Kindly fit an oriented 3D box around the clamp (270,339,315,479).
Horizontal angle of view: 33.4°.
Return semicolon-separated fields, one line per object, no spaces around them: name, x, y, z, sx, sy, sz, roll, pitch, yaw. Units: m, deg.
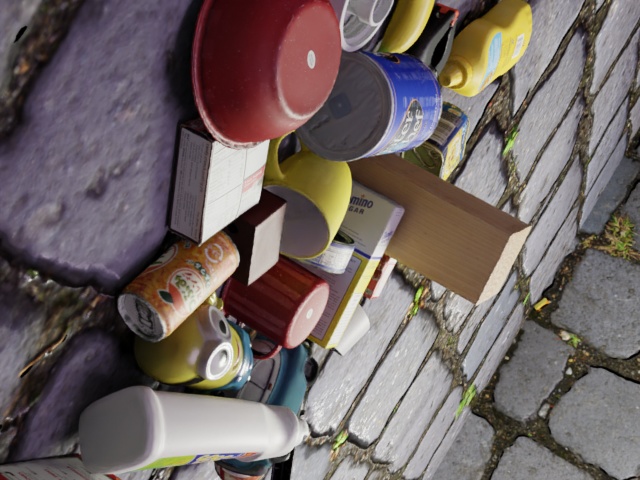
clamp;-0.034;0.203;1.281;0.165;0.036;0.210;97;4;-53

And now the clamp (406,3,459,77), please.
clamp;0.113;-0.182;1.216;0.171;0.039;0.120;-60;162;-2

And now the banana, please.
banana;0.095;-0.260;1.063;0.069;0.037;0.198;-43;155;-43

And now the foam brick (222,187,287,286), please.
foam brick;-0.069;-0.007;0.991;0.051;0.053;0.078;-42;153;-42

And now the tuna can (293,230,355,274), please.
tuna can;-0.007;0.001;1.107;0.034;0.086;0.086;-66;160;11

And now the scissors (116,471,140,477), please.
scissors;-0.207;0.238;1.050;0.201;0.016;0.096;-51;159;-24

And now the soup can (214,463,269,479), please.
soup can;-0.092;0.238;1.257;0.068;0.069;0.102;-47;156;-33

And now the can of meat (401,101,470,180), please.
can of meat;0.148;-0.116;1.373;0.083;0.057;0.102;-51;159;-32

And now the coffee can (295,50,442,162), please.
coffee can;0.047;-0.131;1.028;0.140;0.103;0.103;-17;133;-63

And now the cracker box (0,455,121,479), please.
cracker box;-0.199;0.248;0.860;0.072;0.164;0.213;-64;161;3

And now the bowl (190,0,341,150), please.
bowl;-0.030;-0.144;0.830;0.161;0.055;0.162;-35;133;-49

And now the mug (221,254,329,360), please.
mug;-0.049;0.070;1.104;0.117;0.082;0.093;-63;161;9

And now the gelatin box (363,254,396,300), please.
gelatin box;0.055;0.018;1.304;0.089;0.073;0.030;-63;159;11

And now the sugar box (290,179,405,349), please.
sugar box;0.013;0.021;1.175;0.176;0.093;0.048;-62;161;7

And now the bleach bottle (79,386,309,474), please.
bleach bottle;-0.097;0.179;1.003;0.103;0.068;0.250;-23;158;37

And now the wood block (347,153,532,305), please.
wood block;0.120;-0.020;1.207;0.090;0.206;0.091;-17;133;-63

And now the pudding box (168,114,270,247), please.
pudding box;-0.083;-0.063;0.900;0.089;0.039;0.114;-39;149;-45

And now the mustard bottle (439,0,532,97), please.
mustard bottle;0.200;-0.232;1.333;0.191;0.058;0.096;-40;151;-45
